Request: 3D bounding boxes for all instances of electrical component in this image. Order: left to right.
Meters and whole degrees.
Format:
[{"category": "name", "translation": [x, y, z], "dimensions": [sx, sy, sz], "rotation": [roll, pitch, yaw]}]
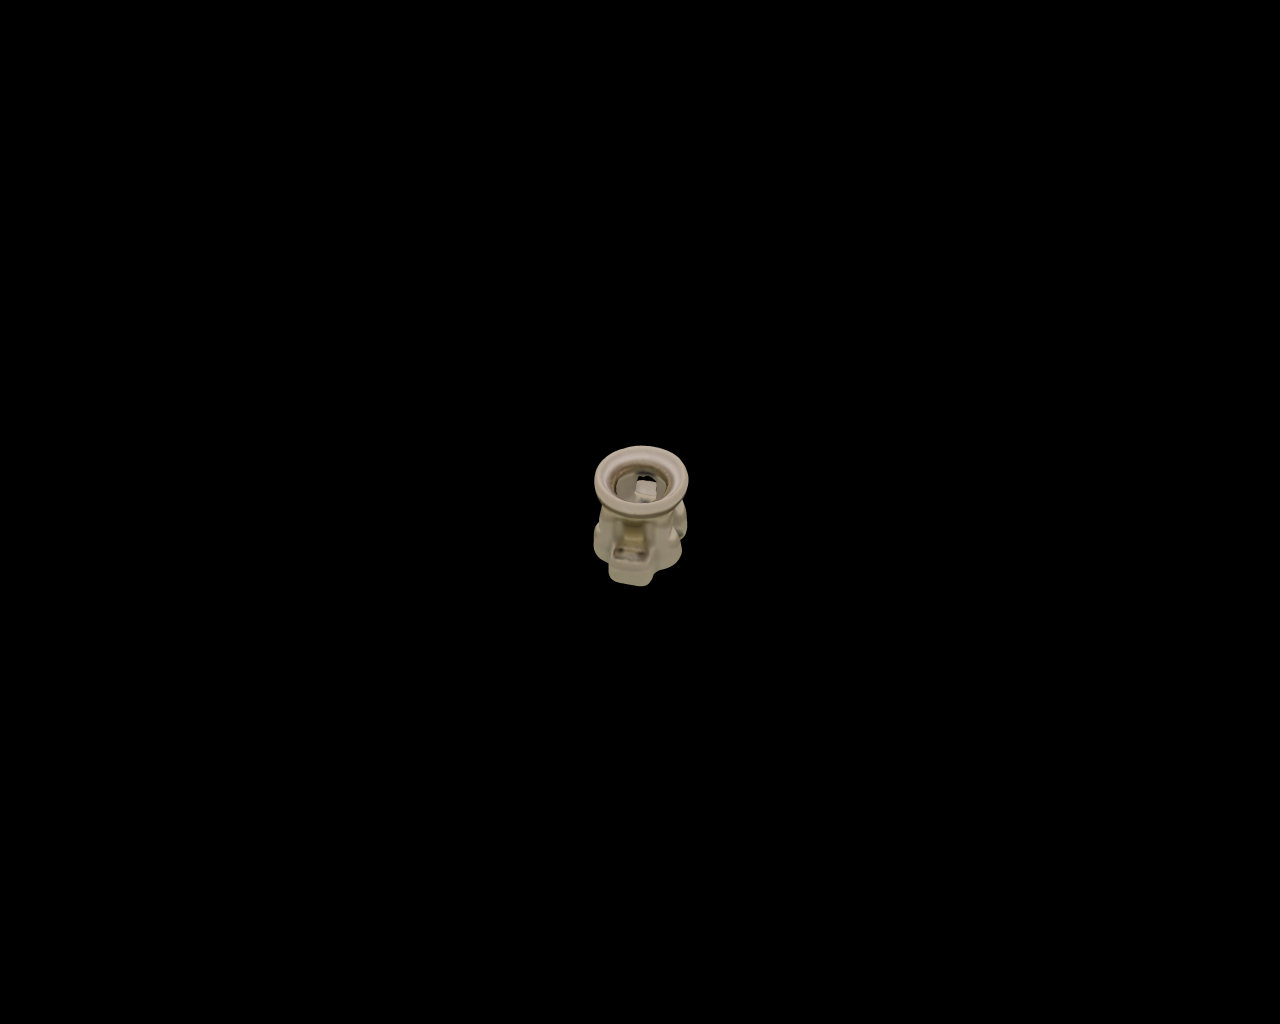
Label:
[{"category": "electrical component", "translation": [0.001, -0.003, 0.650], "dimensions": [0.058, 0.056, 0.078], "rotation": [8, 44, 9]}]
